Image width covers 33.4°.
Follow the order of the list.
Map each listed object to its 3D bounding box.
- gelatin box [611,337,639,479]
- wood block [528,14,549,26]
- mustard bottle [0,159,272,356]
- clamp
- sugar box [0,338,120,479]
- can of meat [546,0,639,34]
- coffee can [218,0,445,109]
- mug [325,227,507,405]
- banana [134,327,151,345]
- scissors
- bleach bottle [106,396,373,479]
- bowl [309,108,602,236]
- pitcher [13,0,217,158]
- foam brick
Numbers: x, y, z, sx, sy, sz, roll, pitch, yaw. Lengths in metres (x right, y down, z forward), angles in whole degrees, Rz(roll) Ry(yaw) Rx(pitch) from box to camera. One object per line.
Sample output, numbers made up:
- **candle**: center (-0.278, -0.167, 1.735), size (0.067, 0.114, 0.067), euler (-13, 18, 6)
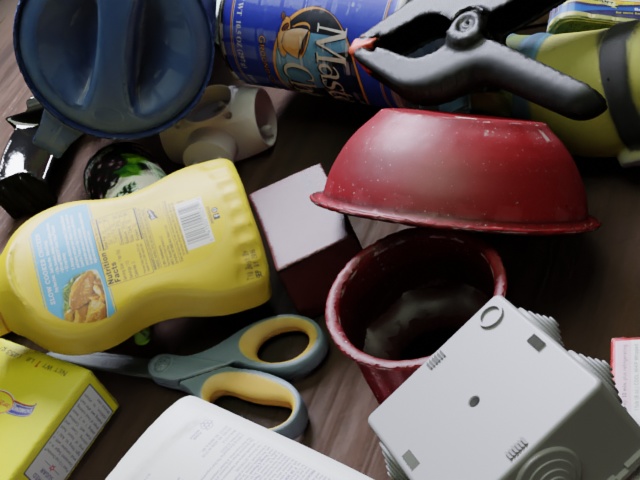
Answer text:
- **gelatin box**: center (0.148, 0.099, 0.475), size (0.030, 0.073, 0.089), euler (-6, 45, 21)
- **wood block**: center (0.178, -0.220, 0.762), size (0.206, 0.090, 0.090), euler (-7, 45, 21)
- **mustard bottle**: center (-0.132, 0.019, 0.648), size (0.191, 0.058, 0.096), euler (-16, 64, -7)
- **clamp**: center (0.100, -0.126, 0.626), size (0.172, 0.039, 0.120), euler (9, 62, 35)
- **sugar box**: center (-0.207, 0.145, 0.623), size (0.093, 0.048, 0.176), euler (11, 53, 34)
- **can of meat**: center (0.200, -0.149, 0.695), size (0.102, 0.057, 0.084), euler (9, 53, 12)
- **coffee can**: center (0.014, -0.150, 0.752), size (0.140, 0.103, 0.102), euler (14, 55, 27)
- **mug**: center (0.061, 0.044, 0.564), size (0.093, 0.081, 0.117), euler (-9, 45, 18)
- **banana**: center (-0.192, 0.045, 0.715), size (0.198, 0.037, 0.069), euler (-8, 30, 23)
- **scissors**: center (-0.077, 0.068, 0.658), size (0.202, 0.016, 0.096), euler (18, 56, 39)
- **bleach bottle**: center (0.008, 0.159, 0.491), size (0.251, 0.068, 0.102), euler (19, 58, 36)
- **bowl**: center (0.077, -0.042, 0.592), size (0.162, 0.055, 0.162), euler (5, 9, -1)
- **pitcher**: center (-0.145, -0.166, 0.812), size (0.149, 0.145, 0.243), euler (-10, 23, 3)
- **foam brick**: center (-0.004, 0.001, 0.662), size (0.053, 0.051, 0.078), euler (-24, 42, 1)
